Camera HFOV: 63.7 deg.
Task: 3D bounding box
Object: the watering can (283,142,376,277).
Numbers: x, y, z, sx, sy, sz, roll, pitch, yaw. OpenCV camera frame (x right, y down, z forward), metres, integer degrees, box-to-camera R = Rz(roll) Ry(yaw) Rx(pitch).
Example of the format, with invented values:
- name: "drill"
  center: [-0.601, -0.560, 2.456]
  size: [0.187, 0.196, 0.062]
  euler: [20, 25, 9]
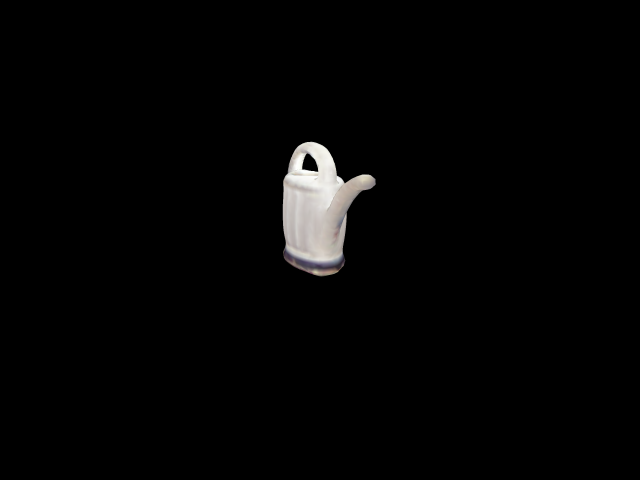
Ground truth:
- name: "watering can"
  center: [0.003, -0.043, 0.850]
  size: [0.104, 0.221, 0.351]
  euler: [-5, 17, -18]
